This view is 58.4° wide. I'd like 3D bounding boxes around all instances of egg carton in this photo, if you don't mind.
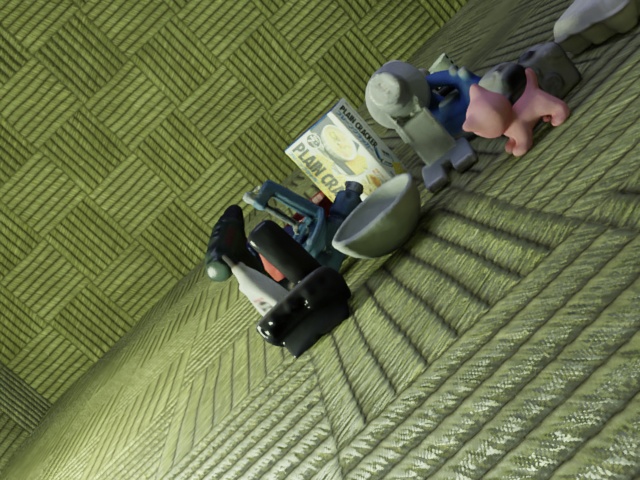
[{"bbox_3d":[0.452,-0.365,0.919,0.107,0.069,0.150,-48,12,-16],"label":"egg carton"}]

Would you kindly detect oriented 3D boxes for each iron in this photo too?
[{"bbox_3d":[0.251,-0.266,1.079,0.119,0.141,0.257,-48,12,-19],"label":"iron"}]

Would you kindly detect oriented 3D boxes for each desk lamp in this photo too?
[{"bbox_3d":[0.166,-0.214,1.009,0.118,0.214,0.203,-40,13,18],"label":"desk lamp"}]

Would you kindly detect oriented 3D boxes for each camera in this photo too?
[{"bbox_3d":[0.303,-0.237,0.903,0.143,0.101,0.136,-45,12,-3],"label":"camera"}]

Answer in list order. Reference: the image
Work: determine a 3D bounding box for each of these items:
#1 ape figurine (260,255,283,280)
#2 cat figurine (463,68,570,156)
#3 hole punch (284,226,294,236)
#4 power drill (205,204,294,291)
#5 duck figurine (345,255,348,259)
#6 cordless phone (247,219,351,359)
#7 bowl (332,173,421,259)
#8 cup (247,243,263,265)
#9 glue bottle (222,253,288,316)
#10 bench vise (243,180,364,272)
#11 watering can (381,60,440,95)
[{"bbox_3d":[-0.104,0.046,1.320,0.076,0.092,0.078,-40,13,21],"label":"ape figurine"},{"bbox_3d":[0.264,-0.183,0.808,0.128,0.118,0.067,-42,12,12],"label":"cat figurine"},{"bbox_3d":[-0.036,-0.006,1.270,0.101,0.091,0.108,-40,13,19],"label":"hole punch"},{"bbox_3d":[-0.147,0.042,1.193,0.075,0.208,0.229,-39,13,23],"label":"power drill"},{"bbox_3d":[0.010,0.004,1.094,0.077,0.086,0.105,-30,18,49],"label":"duck figurine"},{"bbox_3d":[-0.057,0.069,0.851,0.147,0.185,0.094,-43,12,5],"label":"cordless phone"},{"bbox_3d":[0.103,-0.025,0.908,0.167,0.075,0.167,-42,12,11],"label":"bowl"},{"bbox_3d":[-0.173,0.052,1.522,0.092,0.095,0.117,-49,13,-19],"label":"cup"},{"bbox_3d":[-0.104,0.085,0.983,0.078,0.173,0.037,-31,18,47],"label":"glue bottle"},{"bbox_3d":[-0.020,-0.041,1.020,0.121,0.220,0.208,-28,20,53],"label":"bench vise"},{"bbox_3d":[0.207,-0.320,1.281,0.100,0.194,0.173,-37,14,29],"label":"watering can"}]
